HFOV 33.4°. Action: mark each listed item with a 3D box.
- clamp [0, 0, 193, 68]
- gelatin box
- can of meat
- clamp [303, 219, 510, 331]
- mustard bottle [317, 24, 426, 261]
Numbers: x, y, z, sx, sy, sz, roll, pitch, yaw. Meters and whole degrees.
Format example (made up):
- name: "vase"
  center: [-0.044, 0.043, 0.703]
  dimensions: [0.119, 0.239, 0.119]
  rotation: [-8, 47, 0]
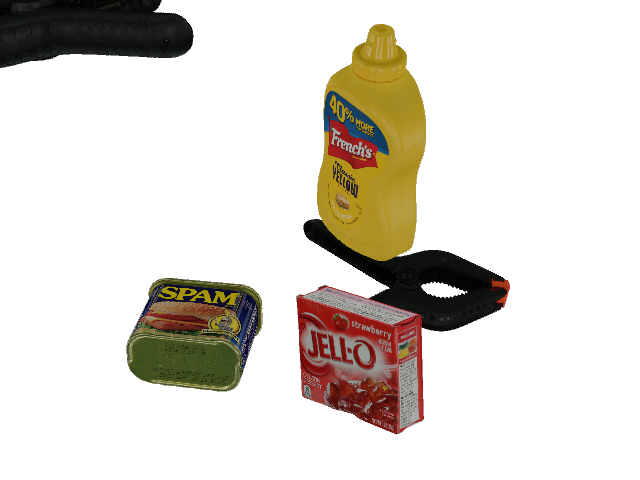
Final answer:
- name: "clamp"
  center: [-0.163, -0.131, 0.637]
  dimensions: [0.171, 0.039, 0.120]
  rotation: [-3, 22, -7]
- name: "gelatin box"
  center: [0.024, 0.075, 0.685]
  dimensions: [0.030, 0.073, 0.089]
  rotation: [-19, 24, -42]
- name: "can of meat"
  center: [-0.107, 0.080, 0.906]
  dimensions: [0.102, 0.057, 0.084]
  rotation: [5, 30, 6]
- name: "clamp"
  center: [0.077, 0.053, 1.033]
  dimensions: [0.210, 0.164, 0.036]
  rotation: [8, -44, 3]
- name: "mustard bottle"
  center: [0.041, -0.082, 0.841]
  dimensions: [0.058, 0.192, 0.096]
  rotation: [-23, 47, -28]
